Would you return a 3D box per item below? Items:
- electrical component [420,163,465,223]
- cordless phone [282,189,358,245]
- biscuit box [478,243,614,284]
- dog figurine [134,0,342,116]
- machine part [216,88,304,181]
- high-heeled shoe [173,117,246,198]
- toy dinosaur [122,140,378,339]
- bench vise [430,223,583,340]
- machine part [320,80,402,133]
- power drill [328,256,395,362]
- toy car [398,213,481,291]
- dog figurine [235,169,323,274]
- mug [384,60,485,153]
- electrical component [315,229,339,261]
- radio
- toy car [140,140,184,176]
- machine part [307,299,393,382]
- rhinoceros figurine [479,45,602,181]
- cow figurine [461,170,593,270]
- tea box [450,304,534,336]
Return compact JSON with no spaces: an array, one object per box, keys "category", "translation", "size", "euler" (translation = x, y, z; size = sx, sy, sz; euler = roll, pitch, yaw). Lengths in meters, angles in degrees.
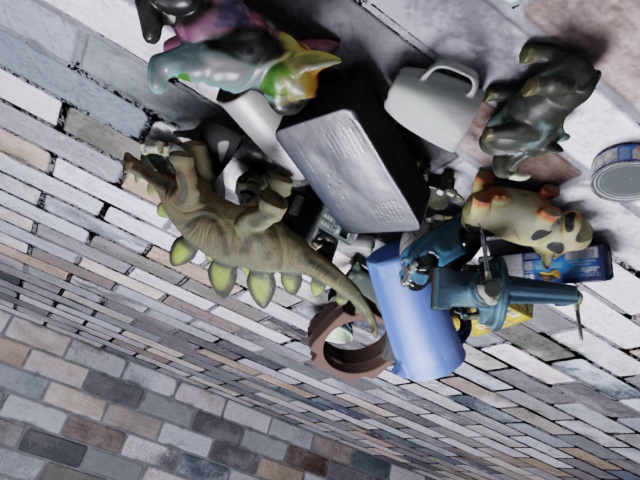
[{"category":"electrical component","translation":[0.179,-0.070,0.833],"size":[0.078,0.045,0.102],"euler":[16,151,-1]},{"category":"cordless phone","translation":[-0.002,-0.002,0.933],"size":[0.089,0.146,0.184],"euler":[22,176,37]},{"category":"biscuit box","translation":[0.373,0.046,0.897],"size":[0.203,0.059,0.063],"euler":[-8,173,38]},{"category":"dog figurine","translation":[-0.084,-0.238,0.616],"size":[0.219,0.108,0.191],"euler":[0,122,-1]},{"category":"machine part","translation":[-0.065,-0.163,0.765],"size":[0.079,0.079,0.243],"euler":[-6,145,35]},{"category":"high-heeled shoe","translation":[-0.159,-0.100,0.905],"size":[0.145,0.086,0.248],"euler":[11,141,25]},{"category":"toy dinosaur","translation":[-0.104,-0.006,0.802],"size":[0.472,0.105,0.198],"euler":[27,121,9]},{"category":"bench vise","translation":[0.285,0.077,0.814],"size":[0.241,0.129,0.223],"euler":[4,162,2]},{"category":"machine part","translation":[0.046,-0.163,0.751],"size":[0.139,0.039,0.084],"euler":[28,141,-15]},{"category":"power drill","translation":[0.122,0.140,1.119],"size":[0.207,0.086,0.232],"euler":[32,120,0]},{"category":"toy car","translation":[0.189,0.008,0.896],"size":[0.162,0.103,0.109],"euler":[-25,155,-16]},{"category":"dog figurine","translation":[-0.104,-0.048,0.992],"size":[0.172,0.121,0.190],"euler":[0,125,52]},{"category":"mug","translation":[0.137,-0.170,0.649],"size":[0.107,0.081,0.109],"euler":[24,154,5]},{"category":"electrical component","translation":[0.001,0.035,1.073],"size":[0.048,0.075,0.119],"euler":[19,154,0]},{"category":"radio","translation":[0.049,-0.104,0.738],"size":[0.131,0.073,0.229],"euler":[-5,138,35]},{"category":"toy car","translation":[-0.253,-0.111,0.978],"size":[0.074,0.056,0.201],"euler":[9,150,26]},{"category":"machine part","translation":[0.087,0.226,1.267],"size":[0.201,0.087,0.201],"euler":[29,114,-23]},{"category":"rhinoceros figurine","translation":[0.253,-0.146,0.646],"size":[0.112,0.073,0.190],"euler":[8,150,-7]},{"category":"cow figurine","translation":[0.310,-0.023,0.807],"size":[0.195,0.085,0.127],"euler":[12,145,3]},{"category":"tea box","translation":[0.333,0.132,1.079],"size":[0.098,0.068,0.169],"euler":[26,151,-16]}]
